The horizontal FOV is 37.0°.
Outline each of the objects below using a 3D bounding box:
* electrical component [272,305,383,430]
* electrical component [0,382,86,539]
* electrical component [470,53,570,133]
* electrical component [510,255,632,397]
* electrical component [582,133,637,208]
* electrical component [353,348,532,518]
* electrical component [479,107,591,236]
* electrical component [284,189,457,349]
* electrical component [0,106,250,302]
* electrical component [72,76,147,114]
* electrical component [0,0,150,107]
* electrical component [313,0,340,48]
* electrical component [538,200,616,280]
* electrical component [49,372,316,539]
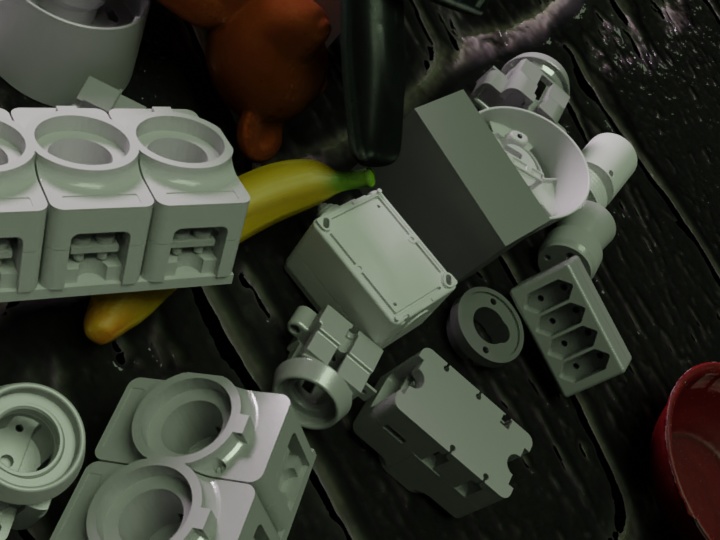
[{"bbox_3d":[-0.022,0.060,0.629,0.066,0.048,0.055,40,41,-9],"label":"electrical component"},{"bbox_3d":[-0.164,0.087,0.507,0.058,0.057,0.078,26,53,-20],"label":"electrical component"},{"bbox_3d":[0.129,-0.131,0.832,0.078,0.058,0.057,39,52,-10],"label":"electrical component"},{"bbox_3d":[0.152,0.035,0.759,0.083,0.047,0.076,63,23,2],"label":"electrical component"},{"bbox_3d":[0.182,-0.070,0.843,0.043,0.043,0.081,48,48,-3],"label":"electrical component"},{"bbox_3d":[0.047,0.100,0.645,0.089,0.056,0.050,41,49,-8],"label":"electrical component"},{"bbox_3d":[0.108,-0.069,0.777,0.099,0.064,0.099,17,56,-27],"label":"electrical component"},{"bbox_3d":[0.000,0.000,0.671,0.062,0.061,0.096,-29,75,-41],"label":"electrical component"},{"bbox_3d":[-0.142,-0.039,0.535,0.150,0.061,0.089,-5,40,-30],"label":"electrical component"},{"bbox_3d":[-0.143,-0.074,0.621,0.055,0.048,0.066,26,53,-11],"label":"electrical component"},{"bbox_3d":[-0.177,-0.154,0.646,0.099,0.064,0.099,19,43,-18],"label":"electrical component"},{"bbox_3d":[-0.014,-0.221,0.762,0.062,0.089,0.150,39,49,-10],"label":"electrical component"},{"bbox_3d":[0.161,-0.019,0.799,0.045,0.045,0.055,43,49,-7],"label":"electrical component"},{"bbox_3d":[-0.090,0.127,0.502,0.089,0.061,0.150,4,49,20],"label":"electrical component"}]
